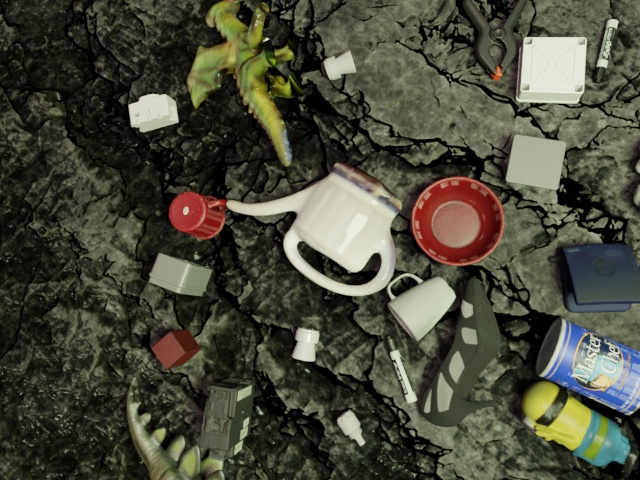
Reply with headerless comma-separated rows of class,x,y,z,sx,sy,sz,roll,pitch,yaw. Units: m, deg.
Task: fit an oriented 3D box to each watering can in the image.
watering can,0.003,-0.049,0.967,0.350,0.103,0.224,34,89,14

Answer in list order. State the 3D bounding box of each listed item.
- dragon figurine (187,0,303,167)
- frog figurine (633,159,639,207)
dragon figurine,-0.171,-0.334,1.072,0.242,0.121,0.414,-9,77,28
frog figurine,0.590,-0.102,0.867,0.136,0.121,0.163,-36,40,14
